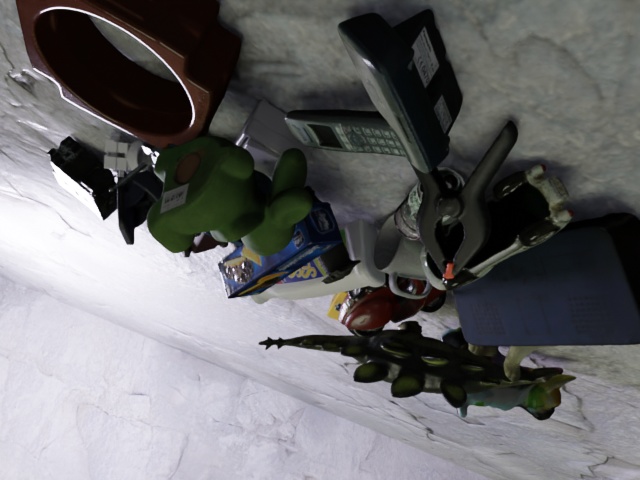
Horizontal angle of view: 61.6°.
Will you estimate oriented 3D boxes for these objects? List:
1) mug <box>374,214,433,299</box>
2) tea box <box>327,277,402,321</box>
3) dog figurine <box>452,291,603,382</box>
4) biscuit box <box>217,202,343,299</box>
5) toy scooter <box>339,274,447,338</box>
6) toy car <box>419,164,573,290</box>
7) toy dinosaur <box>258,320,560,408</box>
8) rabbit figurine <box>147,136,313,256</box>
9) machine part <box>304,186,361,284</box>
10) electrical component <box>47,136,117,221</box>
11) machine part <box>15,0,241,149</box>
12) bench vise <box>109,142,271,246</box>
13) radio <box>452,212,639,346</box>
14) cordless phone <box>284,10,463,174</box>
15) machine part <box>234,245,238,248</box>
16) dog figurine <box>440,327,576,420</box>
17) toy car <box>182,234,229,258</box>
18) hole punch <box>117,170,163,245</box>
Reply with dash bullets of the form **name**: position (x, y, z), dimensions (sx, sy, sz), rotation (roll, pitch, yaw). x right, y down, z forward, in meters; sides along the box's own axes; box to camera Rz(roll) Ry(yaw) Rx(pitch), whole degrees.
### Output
- **mug**: position (0.137, 0.027, 0.730), dimensions (0.107, 0.109, 0.081), rotation (15, 153, -16)
- **tea box**: position (0.077, 0.106, 0.979), dimensions (0.098, 0.068, 0.169), rotation (20, 157, 2)
- **dog figurine**: position (0.300, 0.088, 0.749), dimensions (0.172, 0.121, 0.190), rotation (35, 133, -7)
- **biscuit box**: position (-0.060, 0.018, 0.735), dimensions (0.063, 0.059, 0.203), rotation (-3, 157, -44)
- **toy scooter**: position (0.114, 0.075, 0.830), dimensions (0.184, 0.075, 0.135), rotation (-16, 135, -10)
- **toy car**: position (0.189, -0.007, 0.602), dimensions (0.056, 0.073, 0.201), rotation (-8, 157, -39)
- **toy dinosaur**: position (0.140, 0.194, 0.884), dimensions (0.472, 0.105, 0.198), rotation (3, 178, 17)
- **rabbit figurine**: position (-0.082, -0.046, 0.609), dimensions (0.159, 0.121, 0.170), rotation (-26, 143, 23)
- **machine part**: position (-0.002, -0.002, 0.745), dimensions (0.039, 0.139, 0.084), rotation (3, 135, -48)
- **electrical component**: position (-0.404, -0.099, 0.938), dimensions (0.115, 0.058, 0.134), rotation (40, 156, 8)
- **machine part**: position (-0.194, -0.196, 0.562), dimensions (0.201, 0.087, 0.201), rotation (27, 154, -11)
- **bench vise**: position (-0.148, -0.057, 0.773), dimensions (0.224, 0.129, 0.240), rotation (11, 149, 27)
- **radio**: position (0.263, 0.053, 0.631), dimensions (0.073, 0.131, 0.230), rotation (-17, 180, -37)
- **cordless phone**: position (0.027, -0.136, 0.508), dimensions (0.184, 0.089, 0.146), rotation (9, 153, 36)
- **machine part**: position (-0.066, 0.029, 0.955), dimensions (0.179, 0.056, 0.179), rotation (17, 156, 8)
- **dog figurine**: position (0.347, 0.243, 0.997), dimensions (0.219, 0.191, 0.108), rotation (-11, 175, 4)
- **toy car**: position (-0.195, -0.017, 0.941), dimensions (0.053, 0.089, 0.202), rotation (68, 156, 7)
- **hole punch**: position (-0.294, -0.062, 0.912), dimensions (0.092, 0.116, 0.142), rotation (-9, 163, -10)
